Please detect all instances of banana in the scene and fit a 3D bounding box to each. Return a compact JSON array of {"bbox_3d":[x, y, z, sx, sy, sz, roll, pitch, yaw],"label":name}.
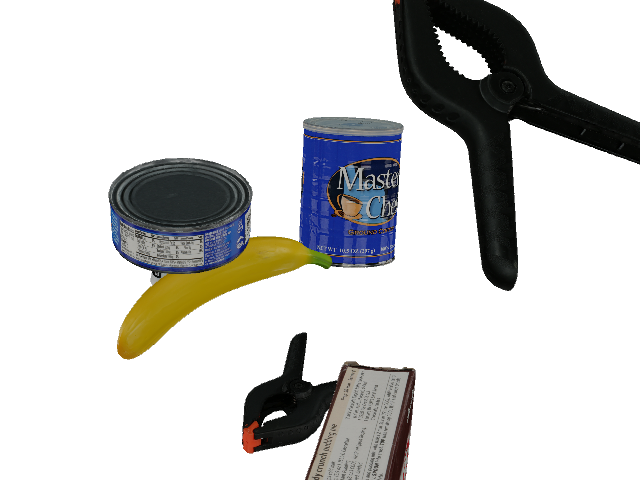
[{"bbox_3d":[-0.091,0.041,0.859,0.198,0.069,0.037,-23,37,11],"label":"banana"}]

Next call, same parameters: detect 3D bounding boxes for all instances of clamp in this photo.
[{"bbox_3d":[0.108,-0.079,0.663,0.164,0.210,0.036,-39,-10,-25],"label":"clamp"},{"bbox_3d":[-0.026,0.152,1.078,0.171,0.039,0.120,-25,36,-38],"label":"clamp"}]

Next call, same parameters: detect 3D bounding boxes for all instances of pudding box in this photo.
[{"bbox_3d":[0.016,0.118,0.466,0.039,0.090,0.113,7,23,7],"label":"pudding box"}]

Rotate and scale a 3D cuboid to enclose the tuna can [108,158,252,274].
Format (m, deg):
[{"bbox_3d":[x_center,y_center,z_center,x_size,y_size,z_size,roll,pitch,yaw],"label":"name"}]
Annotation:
[{"bbox_3d":[-0.084,-0.016,0.647,0.086,0.034,0.086,2,32,-2],"label":"tuna can"}]

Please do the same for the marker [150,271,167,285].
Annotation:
[{"bbox_3d":[-0.166,0.003,1.144,0.020,0.121,0.020,9,43,-9],"label":"marker"}]

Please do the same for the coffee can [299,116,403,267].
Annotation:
[{"bbox_3d":[0.030,-0.052,1.102,0.103,0.140,0.103,3,13,-1],"label":"coffee can"}]
